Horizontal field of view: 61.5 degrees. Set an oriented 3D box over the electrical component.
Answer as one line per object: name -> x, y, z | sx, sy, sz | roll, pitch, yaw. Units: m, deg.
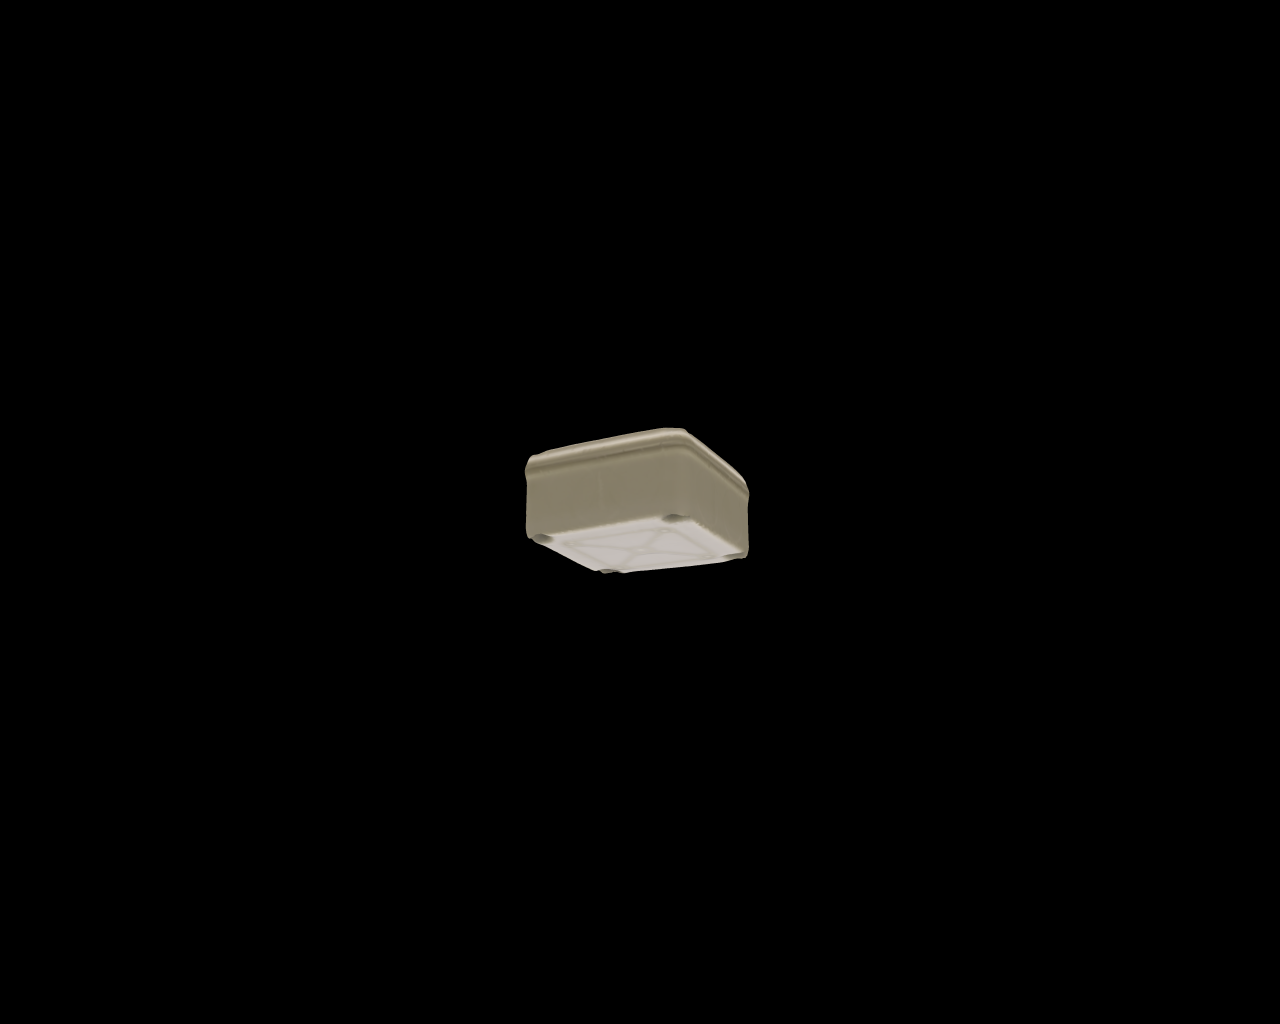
electrical component -> 0.001, -0.003, 0.650 | 0.109, 0.056, 0.108 | -8, -19, 25
